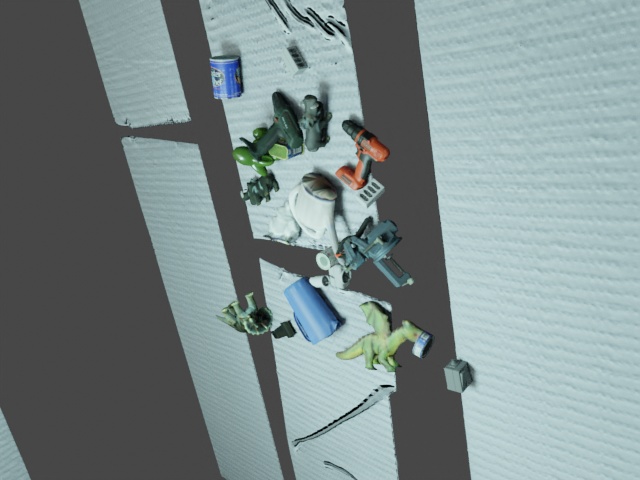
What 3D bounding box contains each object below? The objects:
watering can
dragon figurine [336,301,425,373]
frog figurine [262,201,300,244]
[{"bbox_3d":[0.005,-0.089,1.768,0.353,0.105,0.219,45,136,33],"label":"watering can"},{"bbox_3d":[0.193,0.339,1.843,0.409,0.122,0.243,-2,91,43],"label":"dragon figurine"},{"bbox_3d":[-0.132,-0.068,1.953,0.138,0.122,0.160,13,83,49],"label":"frog figurine"}]
